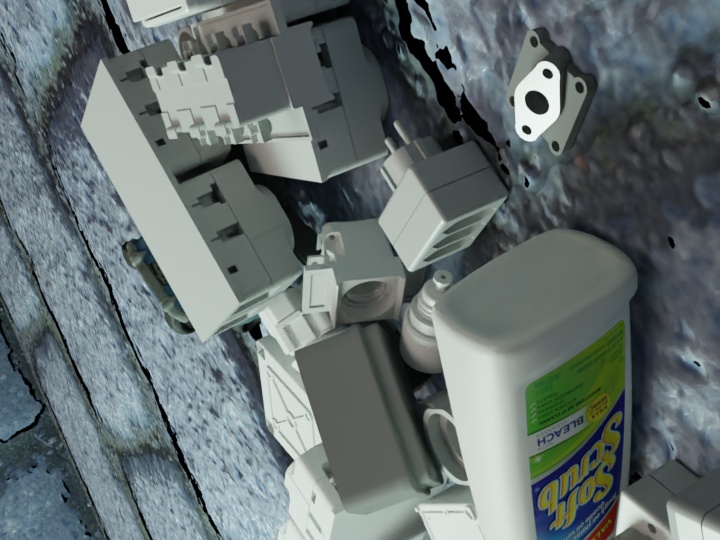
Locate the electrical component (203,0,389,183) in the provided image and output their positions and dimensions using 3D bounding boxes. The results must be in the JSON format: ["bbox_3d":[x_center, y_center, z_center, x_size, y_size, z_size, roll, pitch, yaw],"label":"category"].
[{"bbox_3d":[-0.048,-0.157,0.685,0.105,0.060,0.186,16,125,58],"label":"electrical component"}]

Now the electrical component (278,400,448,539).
[{"bbox_3d":[0.000,0.184,0.831,0.060,0.105,0.186,52,151,29],"label":"electrical component"}]

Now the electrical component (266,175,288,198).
[{"bbox_3d":[-0.082,-0.075,0.844,0.078,0.040,0.040,38,143,45],"label":"electrical component"}]

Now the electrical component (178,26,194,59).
[{"bbox_3d":[-0.098,-0.163,0.784,0.045,0.055,0.045,44,147,39],"label":"electrical component"}]

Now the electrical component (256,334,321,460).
[{"bbox_3d":[-0.034,0.114,0.895,0.109,0.056,0.108,41,145,42],"label":"electrical component"}]

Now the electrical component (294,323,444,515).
[{"bbox_3d":[0.007,0.098,0.705,0.078,0.057,0.113,49,-159,-72],"label":"electrical component"}]

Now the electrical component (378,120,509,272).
[{"bbox_3d":[0.037,-0.051,0.624,0.076,0.047,0.065,59,154,15],"label":"electrical component"}]

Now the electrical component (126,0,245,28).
[{"bbox_3d":[-0.099,-0.179,0.620,0.096,0.061,0.061,10,119,60],"label":"electrical component"}]

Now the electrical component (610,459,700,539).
[{"bbox_3d":[0.146,0.148,0.547,0.047,0.077,0.065,40,144,44],"label":"electrical component"}]

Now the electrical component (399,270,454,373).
[{"bbox_3d":[0.048,0.031,0.683,0.040,0.040,0.078,48,149,33],"label":"electrical component"}]

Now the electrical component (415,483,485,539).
[{"bbox_3d":[0.086,0.168,0.701,0.061,0.061,0.096,66,155,2],"label":"electrical component"}]

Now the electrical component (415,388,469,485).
[{"bbox_3d":[0.077,0.097,0.663,0.089,0.056,0.050,-13,99,65],"label":"electrical component"}]

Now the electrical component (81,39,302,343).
[{"bbox_3d":[-0.119,-0.055,0.757,0.186,0.060,0.105,60,153,5],"label":"electrical component"}]

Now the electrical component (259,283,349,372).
[{"bbox_3d":[-0.037,0.044,0.830,0.057,0.058,0.078,58,-165,9],"label":"electrical component"}]

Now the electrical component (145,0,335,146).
[{"bbox_3d":[-0.075,-0.109,0.630,0.121,0.063,0.078,10,120,61],"label":"electrical component"}]

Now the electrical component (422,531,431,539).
[{"bbox_3d":[0.093,0.233,0.754,0.138,0.052,0.073,52,151,28],"label":"electrical component"}]

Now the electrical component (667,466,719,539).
[{"bbox_3d":[0.182,0.137,0.487,0.061,0.062,0.096,20,128,57],"label":"electrical component"}]

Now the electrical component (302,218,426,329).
[{"bbox_3d":[0.000,0.000,0.718,0.042,0.081,0.063,97,164,-46],"label":"electrical component"}]
